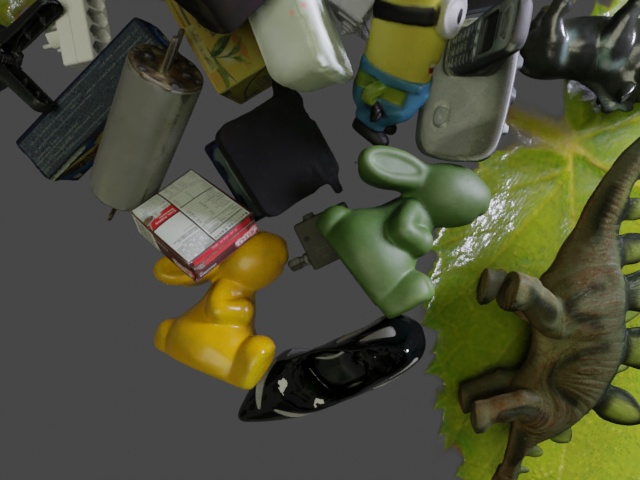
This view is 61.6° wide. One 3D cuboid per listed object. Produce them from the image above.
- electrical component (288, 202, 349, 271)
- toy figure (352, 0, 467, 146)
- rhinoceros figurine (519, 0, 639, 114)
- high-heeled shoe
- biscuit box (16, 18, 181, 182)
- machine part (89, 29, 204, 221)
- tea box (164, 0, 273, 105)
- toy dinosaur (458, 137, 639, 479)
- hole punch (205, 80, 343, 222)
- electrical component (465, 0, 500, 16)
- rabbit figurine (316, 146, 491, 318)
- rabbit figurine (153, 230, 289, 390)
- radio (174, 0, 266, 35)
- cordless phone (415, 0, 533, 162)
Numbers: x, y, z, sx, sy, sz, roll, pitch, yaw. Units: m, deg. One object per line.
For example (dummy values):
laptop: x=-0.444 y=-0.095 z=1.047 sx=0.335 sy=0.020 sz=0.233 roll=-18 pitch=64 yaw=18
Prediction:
electrical component: x=-0.001 y=-0.002 z=0.629 sx=0.094 sy=0.021 sz=0.063 roll=-27 pitch=94 yaw=7
toy figure: x=0.079 y=-0.184 z=0.541 sx=0.089 sy=0.082 sz=0.180 roll=12 pitch=132 yaw=-17
rhinoceros figurine: x=0.304 y=-0.190 z=0.555 sx=0.190 sy=0.073 sz=0.112 roll=13 pitch=97 yaw=3
high-heeled shoe: x=0.004 y=0.157 z=0.587 sx=0.249 sy=0.145 sz=0.086 roll=-35 pitch=93 yaw=6
biscuit box: x=-0.243 y=-0.154 z=0.610 sx=0.202 sy=0.059 sz=0.063 roll=-41 pitch=91 yaw=9
machine part: x=-0.187 y=-0.113 z=0.569 sx=0.079 sy=0.079 sz=0.243 roll=35 pitch=127 yaw=-1
tea box: x=-0.110 y=-0.237 z=0.570 sx=0.068 sy=0.098 sz=0.169 roll=-30 pitch=95 yaw=9
toy dinosaur: x=0.275 y=0.081 z=0.582 sx=0.199 sy=0.105 sz=0.470 roll=9 pitch=107 yaw=-4
hole punch: x=-0.055 y=-0.089 z=0.598 sx=0.116 sy=0.092 sz=0.142 roll=-34 pitch=97 yaw=-24
electrical component: x=0.156 y=-0.299 z=0.538 sx=0.115 sy=0.058 sz=0.134 roll=-9 pitch=126 yaw=8
rabbit figurine: x=0.092 y=-0.026 z=0.575 sx=0.170 sy=0.121 sz=0.159 roll=-37 pitch=88 yaw=-1
rabbit figurine: x=-0.103 y=0.064 z=0.616 sx=0.162 sy=0.122 sz=0.173 roll=25 pitch=85 yaw=10
radio: x=-0.115 y=-0.285 z=0.456 sx=0.131 sy=0.073 sz=0.230 roll=-46 pitch=63 yaw=3
cordless phone: x=0.157 y=-0.147 z=0.517 sx=0.089 sy=0.184 sz=0.146 roll=10 pitch=98 yaw=-1
